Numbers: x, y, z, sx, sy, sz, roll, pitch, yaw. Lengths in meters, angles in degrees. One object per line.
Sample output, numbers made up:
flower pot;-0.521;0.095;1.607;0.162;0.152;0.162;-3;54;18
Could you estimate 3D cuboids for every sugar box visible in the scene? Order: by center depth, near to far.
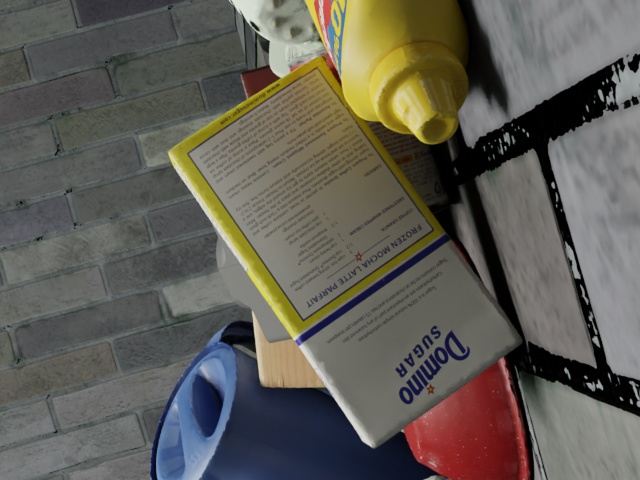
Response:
sugar box;0.011;0.005;0.535;0.176;0.093;0.048;56;174;2

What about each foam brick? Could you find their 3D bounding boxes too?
foam brick;-0.044;-0.167;1.171;0.053;0.078;0.051;-121;14;-84

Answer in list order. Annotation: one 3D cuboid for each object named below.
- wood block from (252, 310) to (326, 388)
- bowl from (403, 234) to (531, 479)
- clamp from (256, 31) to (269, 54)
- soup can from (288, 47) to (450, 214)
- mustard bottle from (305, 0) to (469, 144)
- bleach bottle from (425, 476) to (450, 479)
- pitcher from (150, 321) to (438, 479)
wood block;-0.005;0.001;0.808;0.090;0.091;0.206;-75;-17;-65
bowl;0.071;0.080;0.635;0.162;0.055;0.162;164;90;-87
clamp;-0.057;-0.255;1.103;0.210;0.036;0.164;76;-164;-53
soup can;0.028;-0.059;0.596;0.068;0.068;0.102;-145;39;-85
mustard bottle;0.025;-0.112;0.492;0.096;0.058;0.192;90;165;-46
bleach bottle;0.100;0.233;0.650;0.251;0.102;0.068;-99;4;-64
pitcher;-0.009;0.180;0.907;0.149;0.242;0.145;-63;25;1
